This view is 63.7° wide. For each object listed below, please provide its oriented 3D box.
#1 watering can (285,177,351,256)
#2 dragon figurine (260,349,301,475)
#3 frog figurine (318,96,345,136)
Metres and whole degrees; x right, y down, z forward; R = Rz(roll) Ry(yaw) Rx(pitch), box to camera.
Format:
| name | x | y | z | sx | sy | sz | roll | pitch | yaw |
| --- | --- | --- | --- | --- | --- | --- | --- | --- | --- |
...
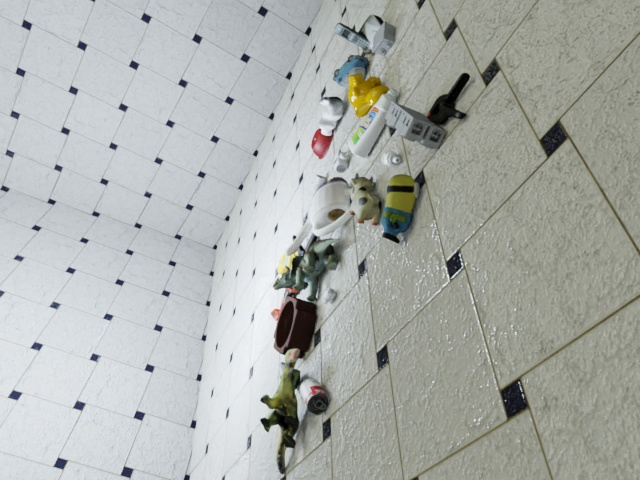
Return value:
| name | x | y | z | sx | sy | sz | roll | pitch | yaw |
| --- | --- | --- | --- | --- | --- | --- | --- | --- | --- |
| watering can | 0.006 | -0.092 | 1.823 | 0.344 | 0.230 | 0.102 | -32 | -56 | 26 |
| dragon figurine | -0.096 | 0.524 | 1.657 | 0.122 | 0.402 | 0.247 | 10 | 29 | 13 |
| frog figurine | 0.051 | -0.533 | 2.215 | 0.123 | 0.158 | 0.137 | -14 | 10 | -28 |
